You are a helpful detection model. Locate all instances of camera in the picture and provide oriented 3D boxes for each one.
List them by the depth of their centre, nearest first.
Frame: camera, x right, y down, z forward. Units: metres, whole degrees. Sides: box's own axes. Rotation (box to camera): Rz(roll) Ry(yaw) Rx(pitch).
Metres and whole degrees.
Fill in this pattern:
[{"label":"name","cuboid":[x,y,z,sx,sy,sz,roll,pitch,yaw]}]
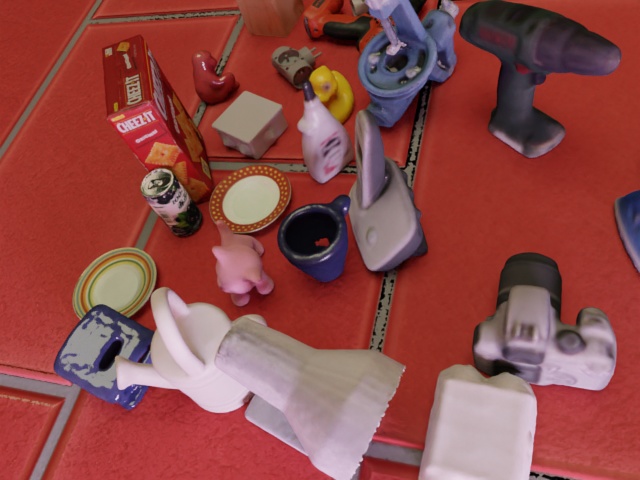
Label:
[{"label":"camera","cuboid":[0.247,0.082,0.633,0.142,0.101,0.137,5,59,19]}]

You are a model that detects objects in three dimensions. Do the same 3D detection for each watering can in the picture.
[{"label":"watering can","cuboid":[-0.149,0.128,0.659,0.173,0.194,0.100,-42,56,-12]}]

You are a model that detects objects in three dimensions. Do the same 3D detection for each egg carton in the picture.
[{"label":"egg carton","cuboid":[0.165,0.207,0.594,0.107,0.069,0.150,6,60,20]}]

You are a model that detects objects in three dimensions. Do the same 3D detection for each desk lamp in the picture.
[{"label":"desk lamp","cuboid":[-0.010,0.162,0.585,0.202,0.214,0.118,20,65,26]}]

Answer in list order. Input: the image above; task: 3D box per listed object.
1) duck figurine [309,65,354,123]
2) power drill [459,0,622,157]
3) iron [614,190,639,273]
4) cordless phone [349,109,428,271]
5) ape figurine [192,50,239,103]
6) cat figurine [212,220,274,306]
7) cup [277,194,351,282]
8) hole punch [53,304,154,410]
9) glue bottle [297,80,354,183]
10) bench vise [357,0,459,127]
[{"label":"duck figurine","cuboid":[0.011,-0.241,0.921,0.077,0.086,0.104,6,60,20]},{"label":"power drill","cuboid":[0.278,-0.212,0.749,0.076,0.209,0.229,-37,55,-9]},{"label":"iron","cuboid":[0.420,0.004,0.608,0.118,0.142,0.257,-30,55,-5]},{"label":"cordless phone","cuboid":[0.073,-0.061,0.724,0.094,0.185,0.147,-20,54,3]},{"label":"ape figurine","cuboid":[-0.195,-0.295,1.012,0.076,0.092,0.077,-39,56,-10]},{"label":"cat figurine","cuboid":[-0.111,0.027,0.761,0.067,0.118,0.127,-25,54,0]},{"label":"cup","cuboid":[0.007,0.003,0.757,0.091,0.095,0.118,29,70,30]},{"label":"hole punch","cuboid":[-0.266,0.150,0.743,0.100,0.091,0.109,16,64,25]},{"label":"glue bottle","cuboid":[0.000,-0.159,0.817,0.078,0.173,0.037,-44,57,-14]},{"label":"bench vise","cuboid":[0.123,-0.305,0.848,0.121,0.220,0.207,14,63,24]}]
